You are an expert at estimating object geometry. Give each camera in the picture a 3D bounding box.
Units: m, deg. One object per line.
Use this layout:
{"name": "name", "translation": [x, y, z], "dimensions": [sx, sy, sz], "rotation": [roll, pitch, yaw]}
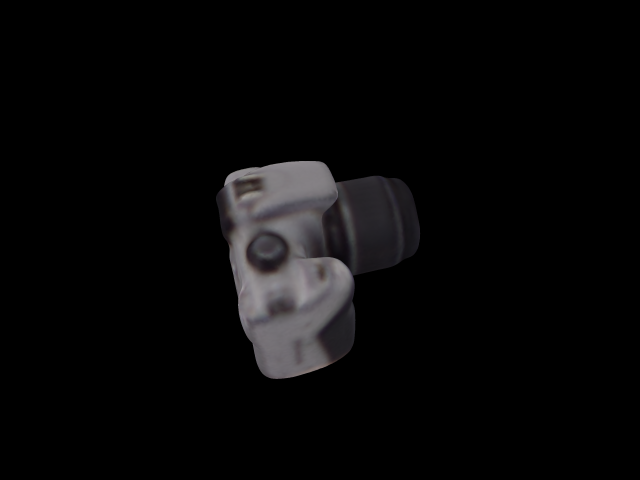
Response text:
{"name": "camera", "translation": [0.004, 0.001, 0.400], "dimensions": [0.137, 0.101, 0.143], "rotation": [-12, 50, -10]}
